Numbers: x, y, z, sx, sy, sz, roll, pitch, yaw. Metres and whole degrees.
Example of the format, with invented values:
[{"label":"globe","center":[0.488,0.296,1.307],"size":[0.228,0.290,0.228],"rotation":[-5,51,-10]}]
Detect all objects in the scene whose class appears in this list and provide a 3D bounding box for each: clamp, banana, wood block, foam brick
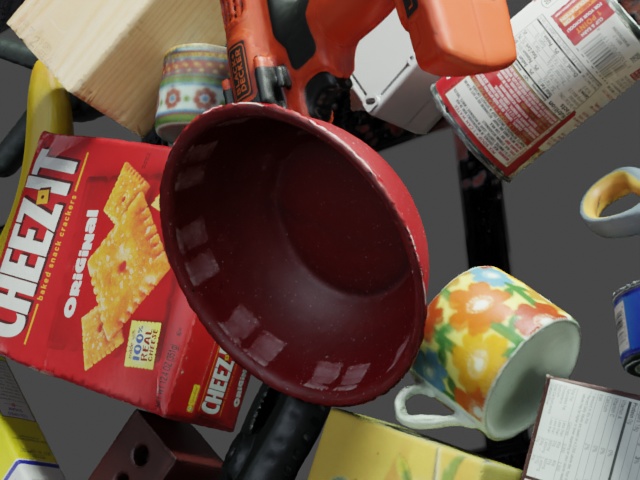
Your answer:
[{"label":"clamp","center":[-0.038,0.132,0.599],"size":[0.210,0.036,0.165],"rotation":[-66,11,-20]},{"label":"banana","center":[-0.222,-0.036,0.807],"size":[0.070,0.037,0.198],"rotation":[28,103,19]},{"label":"wood block","center":[-0.100,-0.184,0.728],"size":[0.206,0.090,0.090],"rotation":[-48,61,5]},{"label":"foam brick","center":[-0.104,0.153,0.657],"size":[0.053,0.051,0.078],"rotation":[40,100,40]},{"label":"clamp","center":[-0.209,-0.133,0.844],"size":[0.172,0.039,0.120],"rotation":[-24,77,24]}]

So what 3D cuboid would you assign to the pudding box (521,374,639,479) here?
[{"label":"pudding box","center":[0.148,0.117,0.485],"size":[0.114,0.039,0.090],"rotation":[11,80,37]}]

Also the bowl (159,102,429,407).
[{"label":"bowl","center":[-0.004,0.001,0.533],"size":[0.162,0.055,0.162],"rotation":[20,125,31]}]

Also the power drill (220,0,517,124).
[{"label":"power drill","center":[0.015,-0.090,0.567],"size":[0.188,0.057,0.184],"rotation":[-24,74,49]}]

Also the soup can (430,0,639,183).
[{"label":"soup can","center":[0.118,-0.088,0.561],"size":[0.102,0.068,0.068],"rotation":[-39,54,19]}]

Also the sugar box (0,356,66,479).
[{"label":"sugar box","center":[-0.233,0.171,0.753],"size":[0.093,0.048,0.176],"rotation":[-50,50,12]}]

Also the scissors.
[{"label":"scissors","center":[0.172,-0.022,0.456],"size":[0.096,0.016,0.202],"rotation":[-40,11,-2]}]

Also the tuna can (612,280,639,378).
[{"label":"tuna can","center":[0.172,0.037,0.463],"size":[0.086,0.086,0.034],"rotation":[-14,68,33]}]

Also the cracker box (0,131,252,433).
[{"label":"cracker box","center":[-0.126,0.019,0.708],"size":[0.214,0.072,0.164],"rotation":[11,81,40]}]
